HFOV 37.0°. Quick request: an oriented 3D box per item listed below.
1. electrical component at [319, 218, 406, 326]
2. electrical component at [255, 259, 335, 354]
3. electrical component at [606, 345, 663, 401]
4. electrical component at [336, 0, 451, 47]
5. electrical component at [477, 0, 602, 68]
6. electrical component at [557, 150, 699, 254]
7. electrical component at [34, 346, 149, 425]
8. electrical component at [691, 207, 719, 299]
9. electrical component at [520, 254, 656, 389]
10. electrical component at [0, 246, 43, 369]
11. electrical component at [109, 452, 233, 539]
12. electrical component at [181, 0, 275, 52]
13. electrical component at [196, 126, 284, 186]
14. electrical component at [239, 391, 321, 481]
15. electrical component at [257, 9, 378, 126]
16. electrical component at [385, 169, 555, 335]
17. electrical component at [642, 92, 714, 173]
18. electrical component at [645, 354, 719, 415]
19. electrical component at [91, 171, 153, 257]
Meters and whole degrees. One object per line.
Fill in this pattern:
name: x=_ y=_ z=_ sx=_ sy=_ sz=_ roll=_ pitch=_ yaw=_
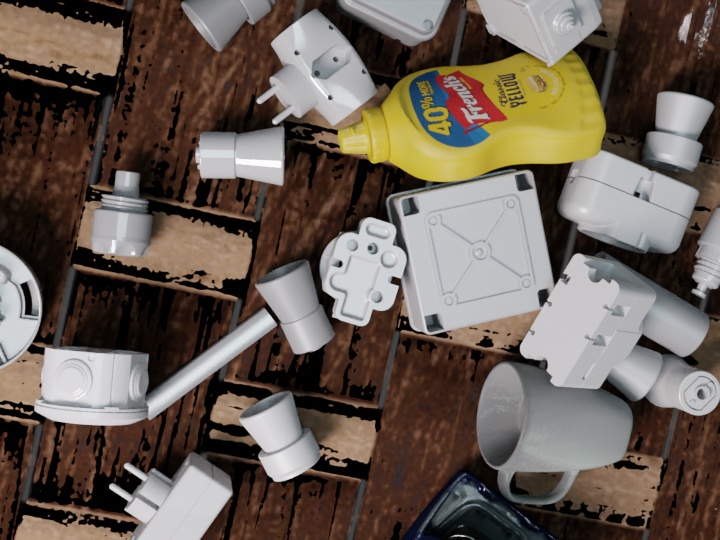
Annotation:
electrical component: x=0.000 y=0.000 z=0.812 sx=0.058 sy=0.057 sz=0.078 roll=17 pitch=91 yaw=-9
electrical component: x=-0.046 y=0.030 z=0.816 sx=0.044 sy=0.044 sz=0.065 roll=-25 pitch=101 yaw=-6
electrical component: x=0.201 y=0.070 z=0.856 sx=0.065 sy=0.044 sz=0.044 roll=30 pitch=89 yaw=-5
electrical component: x=0.038 y=-0.234 z=0.804 sx=0.078 sy=0.057 sz=0.113 roll=24 pitch=90 yaw=-9
electrical component: x=0.134 y=-0.201 z=0.794 sx=0.061 sy=0.096 sz=0.061 roll=-41 pitch=134 yaw=-4
electrical component: x=0.207 y=-0.050 z=0.842 sx=0.095 sy=0.054 sz=0.059 roll=21 pitch=90 yaw=-9
electrical component: x=-0.192 y=0.083 z=0.777 sx=0.080 sy=0.080 sz=0.051 roll=5 pitch=88 yaw=-9
electrical component: x=0.290 y=-0.014 z=0.864 sx=0.040 sy=0.040 sz=0.078 roll=29 pitch=89 yaw=-9
electrical component: x=0.172 y=0.040 z=0.801 sx=0.056 sy=0.050 sz=0.089 roll=9 pitch=117 yaw=-42
electrical component: x=-0.277 y=0.025 z=0.768 sx=0.099 sy=0.064 sz=0.099 roll=-1 pitch=94 yaw=-9
electrical component: x=-0.150 y=0.174 z=0.805 sx=0.076 sy=0.047 sz=0.083 roll=36 pitch=88 yaw=-9
electrical component: x=-0.097 y=-0.195 z=0.792 sx=0.055 sy=0.045 sz=0.045 roll=-40 pitch=98 yaw=-5
electrical component: x=-0.089 y=-0.085 z=0.802 sx=0.065 sy=0.044 sz=0.044 roll=0 pitch=93 yaw=-4
electrical component: x=-0.060 y=0.126 z=0.817 sx=0.045 sy=0.045 sz=0.055 roll=-27 pitch=97 yaw=-6
electrical component: x=-0.040 y=-0.140 z=0.802 sx=0.079 sy=0.043 sz=0.077 roll=-39 pitch=98 yaw=-13
electrical component: x=0.085 y=-0.015 z=0.824 sx=0.109 sy=0.056 sz=0.108 roll=-12 pitch=95 yaw=-8
electrical component: x=0.250 y=-0.108 z=0.850 sx=0.045 sy=0.045 sz=0.055 roll=15 pitch=91 yaw=-9
electrical component: x=0.256 y=0.093 z=0.852 sx=0.044 sy=0.065 sz=0.044 roll=-1 pitch=94 yaw=-9
electrical component: x=-0.174 y=-0.041 z=0.790 sx=0.043 sy=0.043 sz=0.062 roll=6 pitch=91 yaw=-9
